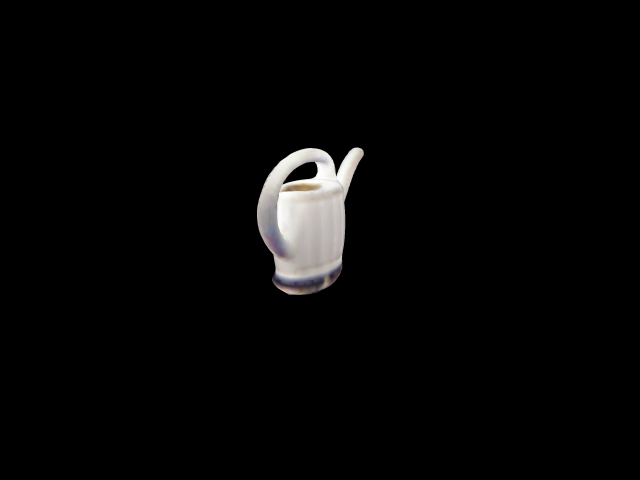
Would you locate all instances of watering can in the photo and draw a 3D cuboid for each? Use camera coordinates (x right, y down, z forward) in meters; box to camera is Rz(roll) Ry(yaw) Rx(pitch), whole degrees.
[{"bbox_3d":[0.003,-0.043,0.850,0.104,0.222,0.351,7,17,26],"label":"watering can"}]
